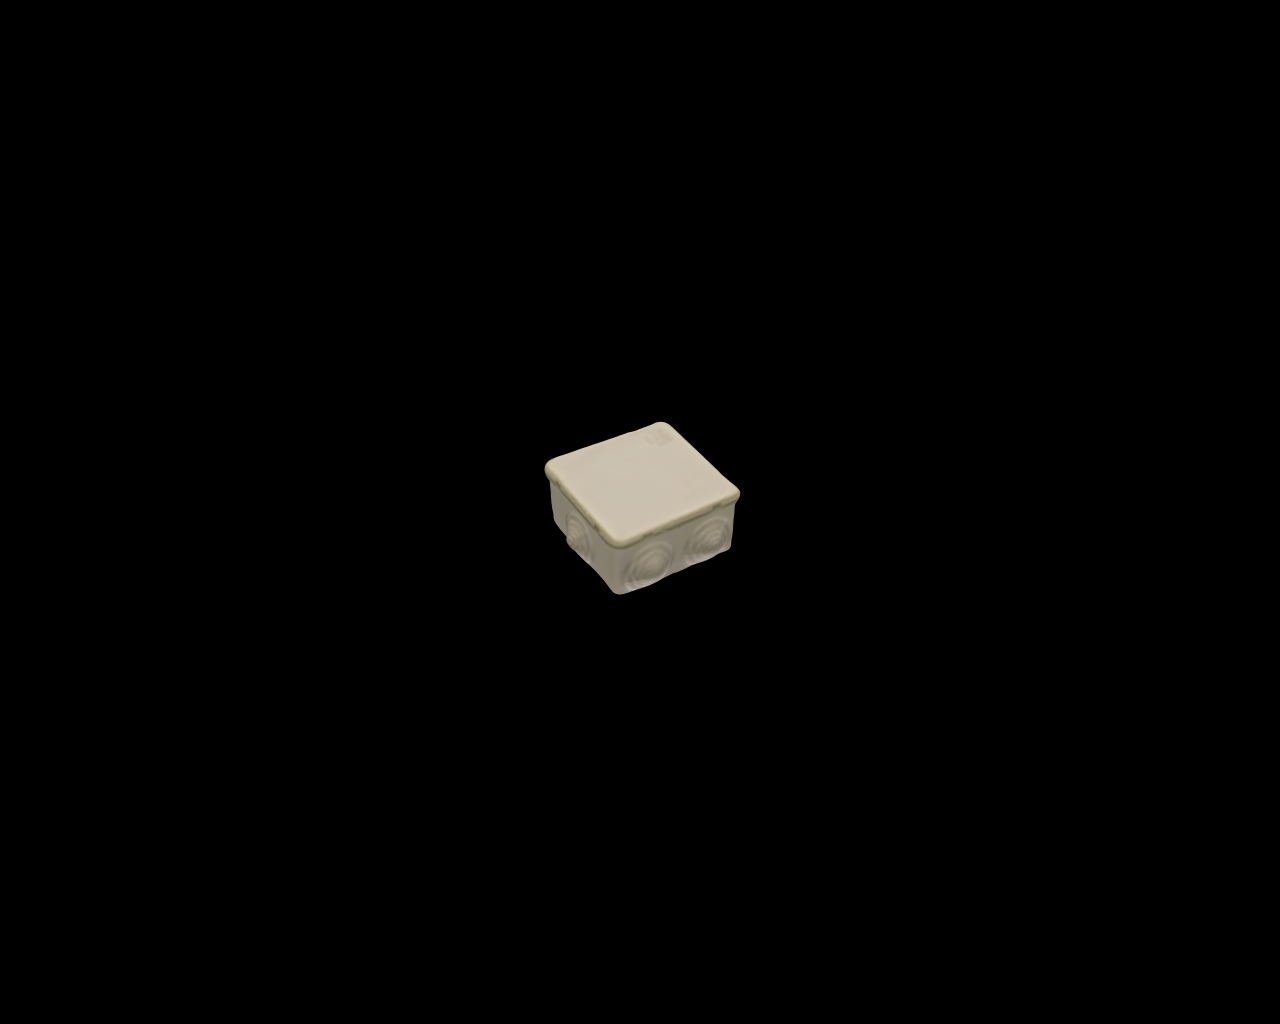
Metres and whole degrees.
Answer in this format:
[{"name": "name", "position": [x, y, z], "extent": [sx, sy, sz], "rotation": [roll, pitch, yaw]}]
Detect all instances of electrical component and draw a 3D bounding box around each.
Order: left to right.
[{"name": "electrical component", "position": [0.001, -0.003, 0.650], "extent": [0.100, 0.048, 0.100], "rotation": [-22, 45, -23]}]
